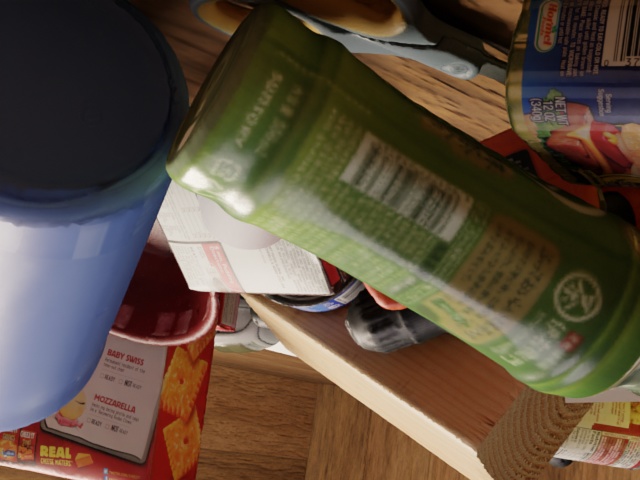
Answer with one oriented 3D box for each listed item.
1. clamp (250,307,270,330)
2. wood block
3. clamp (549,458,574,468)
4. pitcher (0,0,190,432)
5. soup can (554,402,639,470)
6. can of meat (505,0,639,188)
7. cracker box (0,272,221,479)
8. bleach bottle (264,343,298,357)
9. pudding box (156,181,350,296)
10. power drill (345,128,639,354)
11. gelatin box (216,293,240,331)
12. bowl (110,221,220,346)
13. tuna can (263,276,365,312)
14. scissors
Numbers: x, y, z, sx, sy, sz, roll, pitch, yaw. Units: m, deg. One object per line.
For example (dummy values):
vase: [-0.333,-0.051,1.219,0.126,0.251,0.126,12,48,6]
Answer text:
clamp: [0.041,0.053,0.801,0.172,0.120,0.039,25,144,41]
wood block: [0.059,0.065,0.678,0.206,0.090,0.090,31,164,39]
clamp: [0.128,0.080,0.842,0.209,0.036,0.165,51,-174,-36]
pitcher: [-0.133,-0.015,0.479,0.144,0.149,0.243,3,155,-22]
soup can: [0.177,0.120,0.746,0.102,0.068,0.069,11,169,-14]
can of meat: [0.119,-0.050,0.363,0.084,0.057,0.102,5,170,29]
cracker box: [-0.163,0.073,0.813,0.164,0.213,0.072,3,171,26]
bleach bottle: [-0.054,0.061,0.998,0.251,0.102,0.068,5,128,24]
pudding box: [-0.041,-0.015,0.594,0.114,0.090,0.039,-2,-149,37]
power drill: [0.076,0.008,0.530,0.184,0.057,0.187,-25,166,15]
gelatin box: [-0.099,0.025,0.849,0.073,0.089,0.030,3,168,25]
bowl: [-0.129,-0.002,0.708,0.162,0.055,0.162,17,141,14]
tuna can: [-0.004,0.001,0.654,0.086,0.086,0.033,4,171,22]
scissors: [0.033,-0.073,0.415,0.096,0.016,0.201,1,168,41]
